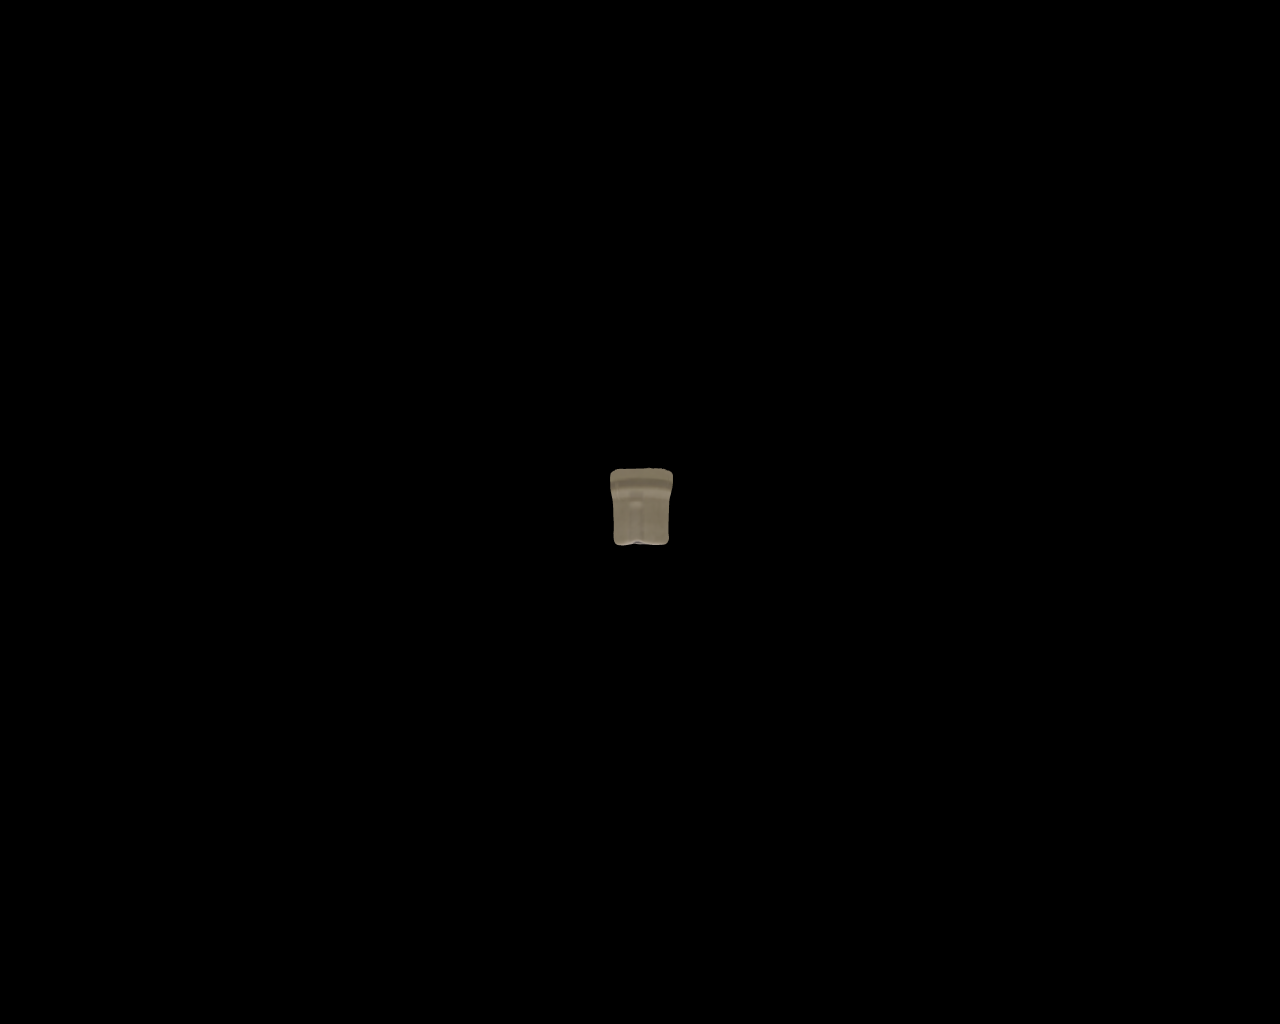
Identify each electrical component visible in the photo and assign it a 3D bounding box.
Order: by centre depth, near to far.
[{"bbox_3d":[0.001,-0.003,0.650,0.040,0.046,0.040,0,-7,0],"label":"electrical component"}]
